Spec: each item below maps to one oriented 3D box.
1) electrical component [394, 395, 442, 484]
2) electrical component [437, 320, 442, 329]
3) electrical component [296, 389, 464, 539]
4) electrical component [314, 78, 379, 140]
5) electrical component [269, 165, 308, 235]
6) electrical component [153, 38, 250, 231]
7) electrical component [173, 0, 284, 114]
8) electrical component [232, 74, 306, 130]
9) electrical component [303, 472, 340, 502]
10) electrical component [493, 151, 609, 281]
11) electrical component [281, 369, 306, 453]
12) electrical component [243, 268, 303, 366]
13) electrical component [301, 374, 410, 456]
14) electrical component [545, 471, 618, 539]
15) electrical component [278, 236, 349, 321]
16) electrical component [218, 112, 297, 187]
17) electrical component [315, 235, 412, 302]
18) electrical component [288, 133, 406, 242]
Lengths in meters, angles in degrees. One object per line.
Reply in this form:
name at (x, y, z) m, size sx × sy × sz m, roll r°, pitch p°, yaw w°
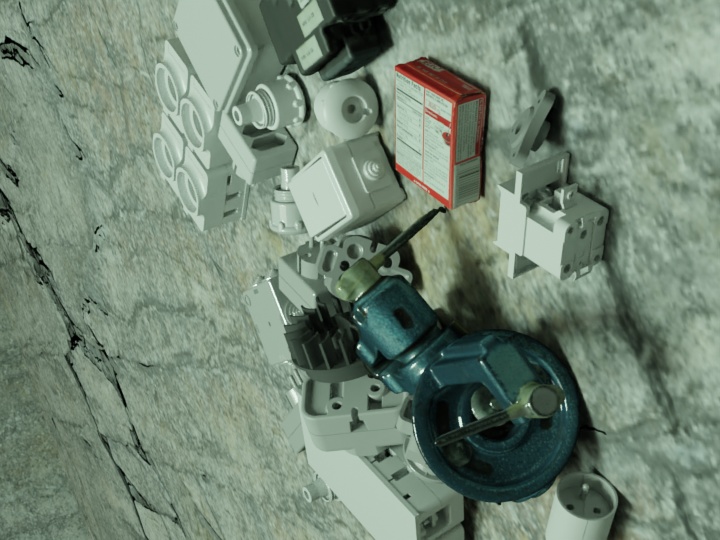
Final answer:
electrical component at (0.067, 0.140, 0.890) m, size 0.078 × 0.058 × 0.057 m, roll 19°, pitch 141°, yaw 6°
electrical component at (0.052, 0.066, 0.884) m, size 0.055 × 0.045 × 0.045 m, roll 64°, pitch 153°, yaw 9°
electrical component at (0.021, 0.187, 0.998) m, size 0.186 × 0.060 × 0.105 m, roll 41°, pitch 148°, yaw 41°
electrical component at (-0.017, -0.132, 0.871) m, size 0.062 × 0.048 × 0.048 m, roll 26°, pitch 132°, yaw 63°
electrical component at (-0.063, -0.066, 1.002) m, size 0.048 × 0.048 × 0.062 m, roll 24°, pitch 123°, yaw 54°
electrical component at (-0.162, -0.140, 1.112) m, size 0.105 × 0.060 × 0.186 m, roll 53°, pitch 149°, yaw 27°
electrical component at (-0.116, -0.217, 0.975) m, size 0.108 × 0.056 × 0.108 m, roll 62°, pitch 153°, yaw 12°
electrical component at (-0.083, -0.145, 0.960) m, size 0.048 × 0.062 × 0.048 m, roll 41°, pitch 142°, yaw 42°
electrical component at (-0.030, 0.223, 1.129) m, size 0.048 × 0.062 × 0.048 m, roll 41°, pitch 142°, yaw 42°
electrical component at (0.123, -0.029, 0.689) m, size 0.064 × 0.042 × 0.081 m, roll 40°, pitch 142°, yaw 42°
electrical component at (-0.054, 0.140, 1.131) m, size 0.075 × 0.047 × 0.083 m, roll 61°, pitch 152°, yaw 15°
electrical component at (-0.073, 0.047, 1.096) m, size 0.100 × 0.048 × 0.099 m, roll -24°, pitch 88°, yaw 63°
electrical component at (0.001, 0.123, 0.941) m, size 0.053 × 0.095 × 0.059 m, roll -89°, pitch -12°, yaw -45°
electrical component at (0.158, 0.189, 0.781) m, size 0.043 × 0.043 × 0.081 m, roll 45°, pitch 145°, yaw 38°
electrical component at (-0.040, -0.002, 1.001) m, size 0.066 × 0.047 × 0.076 m, roll 43°, pitch 143°, yaw 40°
electrical component at (-0.102, -0.111, 1.036) m, size 0.065 × 0.047 × 0.076 m, roll 57°, pitch 151°, yaw 22°
electrical component at (0.000, 0.000, 0.907) m, size 0.057 × 0.078 × 0.058 m, roll -153°, pitch 81°, yaw -80°
electrical component at (-0.012, -0.068, 0.886) m, size 0.061 × 0.061 × 0.096 m, roll 67°, pitch 153°, yaw 4°
